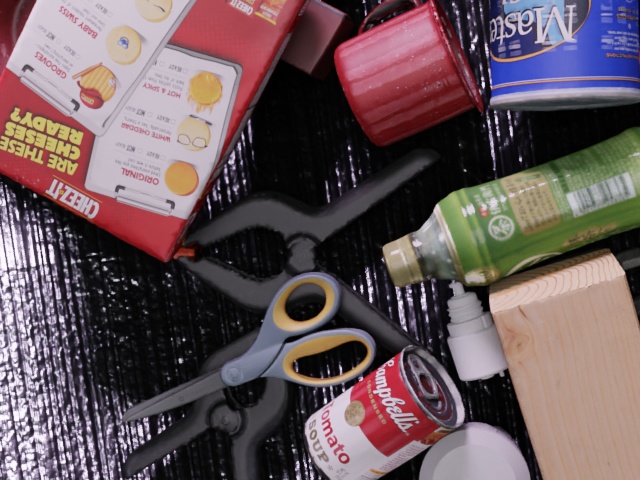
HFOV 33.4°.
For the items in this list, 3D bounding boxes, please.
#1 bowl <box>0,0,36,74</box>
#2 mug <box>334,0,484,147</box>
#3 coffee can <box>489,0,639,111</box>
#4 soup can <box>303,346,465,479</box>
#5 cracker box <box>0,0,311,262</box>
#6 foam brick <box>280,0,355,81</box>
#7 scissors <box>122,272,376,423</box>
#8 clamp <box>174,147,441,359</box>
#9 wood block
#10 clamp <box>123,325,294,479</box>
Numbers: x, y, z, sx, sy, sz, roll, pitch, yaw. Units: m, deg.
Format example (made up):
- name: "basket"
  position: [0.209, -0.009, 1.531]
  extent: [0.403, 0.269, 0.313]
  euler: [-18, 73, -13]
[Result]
- name: "bowl"
  position: [-0.209, -0.166, 0.829]
  extent: [0.162, 0.055, 0.162]
  euler: [1, 94, 10]
- name: "mug"
  position: [0.060, -0.128, 0.773]
  extent: [0.082, 0.093, 0.117]
  euler: [-23, 60, 15]
- name: "coffee can"
  position: [0.168, -0.163, 0.738]
  extent: [0.103, 0.102, 0.140]
  euler: [-1, 93, 10]
- name: "soup can"
  position: [0.046, 0.133, 0.785]
  extent: [0.102, 0.068, 0.068]
  euler: [-39, 86, 25]
- name: "cracker box"
  position: [-0.125, -0.119, 0.754]
  extent: [0.164, 0.072, 0.214]
  euler: [29, 104, -1]
- name: "foam brick"
  position: [-0.021, -0.160, 0.797]
  extent: [0.078, 0.053, 0.051]
  euler: [30, 98, 8]
- name: "scissors"
  position: [-0.060, 0.079, 0.800]
  extent: [0.202, 0.016, 0.096]
  euler: [-8, 97, 7]
- name: "clamp"
  position: [-0.005, 0.001, 0.812]
  extent: [0.210, 0.036, 0.164]
  euler: [8, 93, 6]
- name: "wood block"
  position: [0.190, 0.123, 0.743]
  extent: [0.091, 0.090, 0.206]
  euler: [-17, 98, 11]
- name: "clamp"
  position: [-0.080, 0.139, 0.833]
  extent: [0.120, 0.039, 0.171]
  euler: [17, 91, 2]
